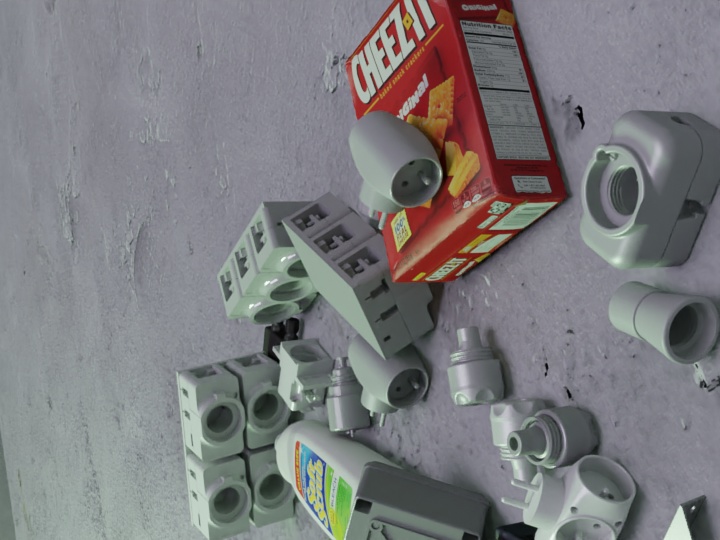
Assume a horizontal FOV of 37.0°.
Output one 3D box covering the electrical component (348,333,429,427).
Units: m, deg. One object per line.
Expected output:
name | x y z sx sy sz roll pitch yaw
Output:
electrical component | 0.023 0.105 0.988 0.077 0.044 0.079 42 128 52

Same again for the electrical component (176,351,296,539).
electrical component | -0.135 0.196 1.194 0.060 0.105 0.186 23 120 57

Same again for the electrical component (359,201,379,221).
electrical component | 0.026 -0.088 0.969 0.043 0.043 0.081 38 124 54

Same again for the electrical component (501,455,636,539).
electrical component | 0.140 0.166 0.751 0.044 0.079 0.077 -76 5 -55

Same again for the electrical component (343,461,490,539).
electrical component | 0.041 0.228 0.894 0.056 0.109 0.108 -63 -12 -63

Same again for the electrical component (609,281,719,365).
electrical component | 0.190 0.030 0.685 0.065 0.044 0.044 -152 63 -63

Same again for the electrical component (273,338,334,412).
electrical component | -0.060 0.112 1.142 0.081 0.042 0.063 47 133 51

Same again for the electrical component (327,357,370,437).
electrical component | -0.013 0.125 1.059 0.040 0.040 0.078 -20 74 60

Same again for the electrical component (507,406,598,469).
electrical component | 0.135 0.121 0.769 0.043 0.062 0.043 8 99 61

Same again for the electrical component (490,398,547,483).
electrical component | 0.122 0.129 0.812 0.043 0.043 0.062 -13 82 61

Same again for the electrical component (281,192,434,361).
electrical component | 0.000 0.000 0.978 0.150 0.062 0.089 43 162 52

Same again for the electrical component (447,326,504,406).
electrical component | 0.091 0.077 0.864 0.043 0.043 0.062 -30 65 58

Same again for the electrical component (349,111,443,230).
electrical component | 0.022 -0.070 0.826 0.077 0.043 0.079 54 136 47

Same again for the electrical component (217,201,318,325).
electrical component | -0.079 -0.005 1.117 0.150 0.089 0.061 -51 49 50

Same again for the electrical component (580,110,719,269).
electrical component | 0.180 -0.050 0.676 0.053 0.059 0.095 49 134 48

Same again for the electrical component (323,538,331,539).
electrical component | -0.017 0.322 1.078 0.079 0.043 0.077 33 120 56
